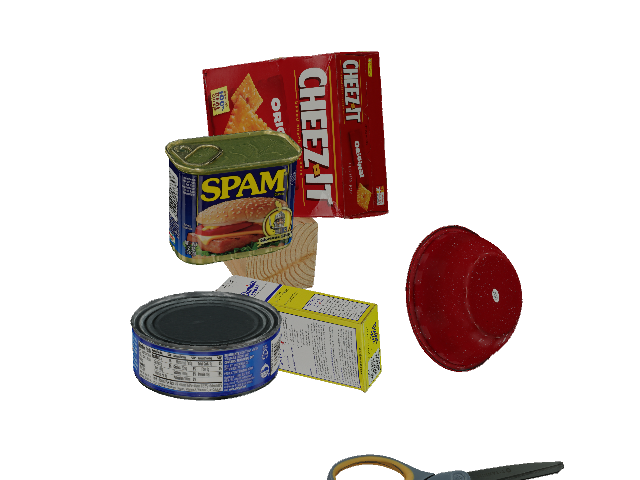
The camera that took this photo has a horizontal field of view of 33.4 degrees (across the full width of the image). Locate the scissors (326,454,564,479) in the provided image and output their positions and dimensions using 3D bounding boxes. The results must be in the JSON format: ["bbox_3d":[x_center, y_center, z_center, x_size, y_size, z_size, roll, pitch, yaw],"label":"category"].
[{"bbox_3d":[0.105,0.212,0.862,0.201,0.016,0.096,5,44,-4],"label":"scissors"}]

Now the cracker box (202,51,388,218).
[{"bbox_3d":[-0.031,-0.108,1.119,0.071,0.164,0.214,-11,10,-41],"label":"cracker box"}]

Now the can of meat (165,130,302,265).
[{"bbox_3d":[-0.069,-0.034,0.831,0.102,0.084,0.057,-9,31,-23],"label":"can of meat"}]

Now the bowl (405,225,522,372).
[{"bbox_3d":[0.168,0.061,1.153,0.161,0.162,0.055,0,-6,-40],"label":"bowl"}]

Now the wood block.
[{"bbox_3d":[-0.084,-0.020,1.356,0.090,0.090,0.206,-7,27,-22],"label":"wood block"}]

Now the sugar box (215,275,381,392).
[{"bbox_3d":[-0.024,0.098,1.145,0.176,0.093,0.048,13,35,27],"label":"sugar box"}]

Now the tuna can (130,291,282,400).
[{"bbox_3d":[-0.065,0.059,0.613,0.086,0.034,0.086,1,17,-1],"label":"tuna can"}]
